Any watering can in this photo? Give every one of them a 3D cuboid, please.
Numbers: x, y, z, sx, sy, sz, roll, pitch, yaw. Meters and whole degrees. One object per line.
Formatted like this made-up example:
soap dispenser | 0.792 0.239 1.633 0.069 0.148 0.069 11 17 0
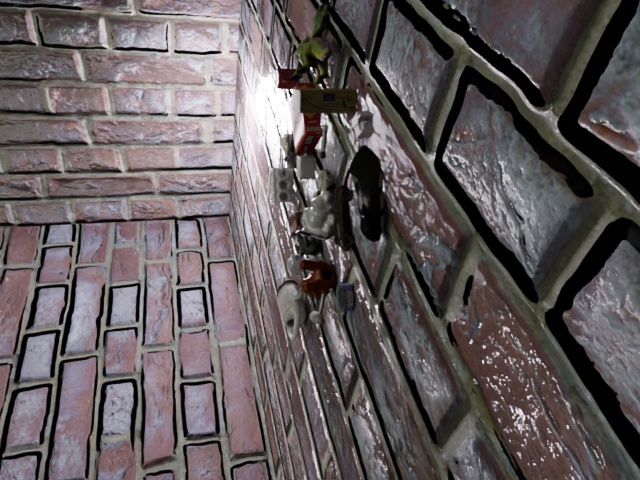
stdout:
watering can | -0.108 0.251 2.102 0.229 0.104 0.339 -109 22 -44

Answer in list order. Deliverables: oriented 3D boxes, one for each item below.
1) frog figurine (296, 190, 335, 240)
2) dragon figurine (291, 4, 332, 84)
frog figurine | 0.005 -0.084 1.676 0.138 0.122 0.159 16 93 44
dragon figurine | -0.013 -0.646 1.668 0.410 0.122 0.243 180 95 -72
